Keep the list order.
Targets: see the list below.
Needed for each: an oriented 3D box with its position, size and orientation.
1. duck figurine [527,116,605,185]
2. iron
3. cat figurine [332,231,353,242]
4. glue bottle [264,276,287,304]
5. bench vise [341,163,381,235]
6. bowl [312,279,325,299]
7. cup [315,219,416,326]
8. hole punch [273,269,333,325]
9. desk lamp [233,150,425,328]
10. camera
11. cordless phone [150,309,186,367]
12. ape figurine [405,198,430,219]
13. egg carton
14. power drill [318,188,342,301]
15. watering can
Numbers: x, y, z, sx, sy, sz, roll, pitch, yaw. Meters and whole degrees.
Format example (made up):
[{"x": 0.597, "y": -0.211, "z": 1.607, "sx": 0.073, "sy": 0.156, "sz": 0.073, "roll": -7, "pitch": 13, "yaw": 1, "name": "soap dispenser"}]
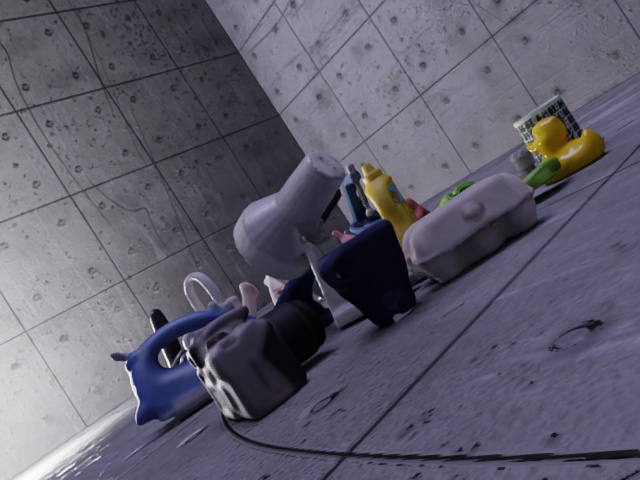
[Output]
[{"x": 0.342, "y": -0.137, "z": 0.815, "sx": 0.078, "sy": 0.086, "sz": 0.104, "roll": -33, "pitch": -1, "yaw": -32, "name": "duck figurine"}, {"x": -0.189, "y": 0.174, "z": 0.901, "sx": 0.259, "sy": 0.141, "sz": 0.118, "roll": -33, "pitch": -1, "yaw": -17, "name": "iron"}, {"x": 0.044, "y": 0.041, "z": 1.122, "sx": 0.128, "sy": 0.118, "sz": 0.067, "roll": -33, "pitch": 0, "yaw": -29, "name": "cat figurine"}, {"x": -0.099, "y": 0.105, "z": 1.382, "sx": 0.078, "sy": 0.173, "sz": 0.037, "roll": -33, "pitch": 0, "yaw": 23, "name": "glue bottle"}, {"x": 0.087, "y": -0.046, "z": 1.240, "sx": 0.207, "sy": 0.219, "sz": 0.122, "roll": -33, "pitch": -1, "yaw": 43, "name": "bench vise"}, {"x": 0.056, "y": 0.057, "z": 0.988, "sx": 0.167, "sy": 0.074, "sz": 0.167, "roll": -33, "pitch": -1, "yaw": 0, "name": "bowl"}, {"x": 0.050, "y": 0.043, "z": 0.581, "sx": 0.091, "sy": 0.095, "sz": 0.118, "roll": -33, "pitch": -1, "yaw": 33, "name": "cup"}, {"x": -0.040, "y": 0.108, "z": 0.880, "sx": 0.101, "sy": 0.091, "sz": 0.109, "roll": -33, "pitch": -1, "yaw": 26, "name": "hole punch"}, {"x": 0.007, "y": 0.003, "z": 0.759, "sx": 0.203, "sy": 0.213, "sz": 0.118, "roll": -33, "pitch": -1, "yaw": 37, "name": "desk lamp"}, {"x": -0.062, "y": 0.112, "z": 0.611, "sx": 0.137, "sy": 0.101, "sz": 0.143, "roll": -33, "pitch": -1, "yaw": -26, "name": "camera"}, {"x": -0.301, "y": 0.225, "z": 1.147, "sx": 0.094, "sy": 0.185, "sz": 0.147, "roll": -33, "pitch": 0, "yaw": -10, "name": "cordless phone"}, {"x": 0.220, "y": -0.054, "z": 1.326, "sx": 0.076, "sy": 0.092, "sz": 0.078, "roll": -33, "pitch": 0, "yaw": -1, "name": "ape figurine"}, {"x": 0.162, "y": -0.014, "z": 0.635, "sx": 0.150, "sy": 0.069, "sz": 0.107, "roll": -33, "pitch": -1, "yaw": -3, "name": "egg carton"}, {"x": -0.002, "y": 0.020, "z": 1.310, "sx": 0.229, "sy": 0.208, "sz": 0.076, "roll": -33, "pitch": 0, "yaw": 8, "name": "power drill"}, {"x": -0.184, "y": 0.142, "z": 1.066, "sx": 0.100, "sy": 0.194, "sz": 0.173, "roll": -33, "pitch": -1, "yaw": 29, "name": "watering can"}]
